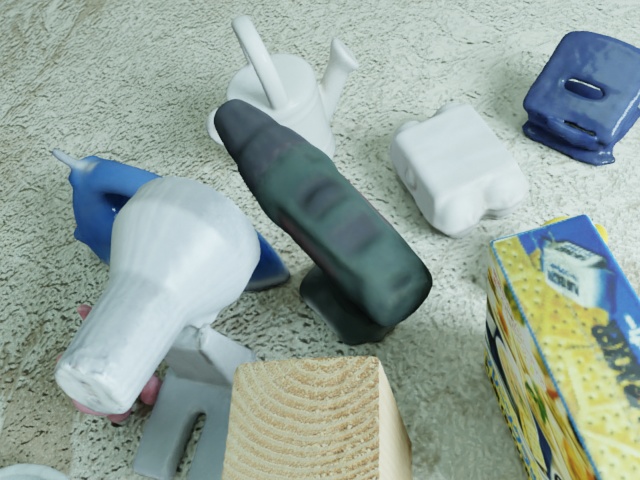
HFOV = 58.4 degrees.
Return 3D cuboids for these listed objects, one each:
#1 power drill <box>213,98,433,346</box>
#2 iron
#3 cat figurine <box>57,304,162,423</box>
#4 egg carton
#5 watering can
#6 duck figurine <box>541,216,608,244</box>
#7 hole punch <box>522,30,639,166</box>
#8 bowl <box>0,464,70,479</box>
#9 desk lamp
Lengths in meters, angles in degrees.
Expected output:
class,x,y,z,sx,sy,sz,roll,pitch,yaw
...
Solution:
class,x,y,z,sx,sy,sz,roll,pitch,yaw
power drill,0.005,0.002,0.501,0.076,0.209,0.229,-40,57,-12
iron,-0.160,-0.028,0.603,0.257,0.142,0.119,15,63,23
cat figurine,-0.201,0.116,0.537,0.067,0.118,0.127,-27,56,-3
egg carton,0.139,-0.075,0.599,0.107,0.069,0.150,-25,56,-2
watering can,-0.044,-0.162,0.626,0.173,0.194,0.100,-42,58,-13
duck figurine,0.207,0.014,0.515,0.104,0.086,0.077,-13,56,6
hole punch,0.278,-0.148,0.597,0.108,0.091,0.101,34,72,30
bowl,-0.246,0.277,0.472,0.167,0.075,0.167,-7,57,10
desk lamp,-0.117,0.084,0.477,0.117,0.214,0.203,5,60,18
